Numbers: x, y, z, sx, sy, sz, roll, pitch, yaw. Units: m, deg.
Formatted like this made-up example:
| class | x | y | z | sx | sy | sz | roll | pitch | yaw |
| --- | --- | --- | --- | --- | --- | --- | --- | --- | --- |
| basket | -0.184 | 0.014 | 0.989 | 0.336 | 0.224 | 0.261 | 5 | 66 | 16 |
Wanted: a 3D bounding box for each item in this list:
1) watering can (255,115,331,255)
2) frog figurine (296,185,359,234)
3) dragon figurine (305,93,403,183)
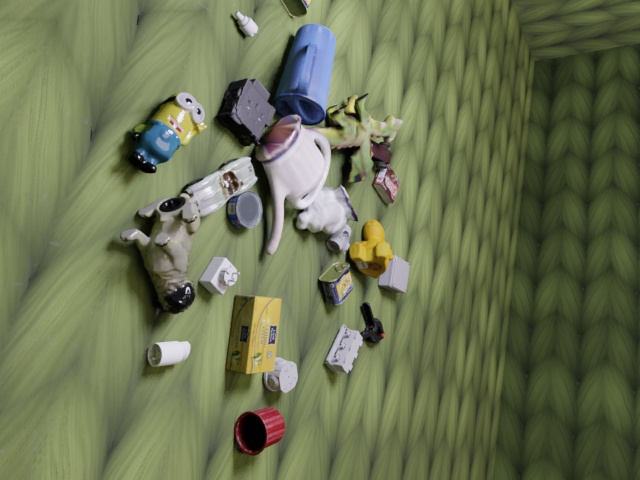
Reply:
| class | x | y | z | sx | sy | sz | roll | pitch | yaw |
| --- | --- | --- | --- | --- | --- | --- | --- | --- | --- |
| watering can | -0.079 | -0.153 | 1.251 | 0.220 | 0.104 | 0.354 | 54 | 53 | -38 |
| frog figurine | 0.004 | -0.070 | 1.392 | 0.160 | 0.125 | 0.134 | -28 | 128 | -12 |
| dragon figurine | 0.090 | -0.275 | 1.473 | 0.416 | 0.122 | 0.239 | -37 | 118 | -29 |
